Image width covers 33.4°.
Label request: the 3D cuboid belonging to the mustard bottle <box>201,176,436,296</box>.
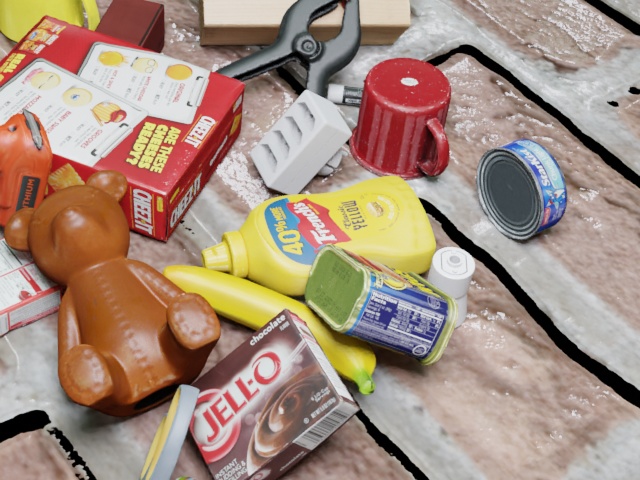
[{"bbox_3d":[-0.006,0.001,0.903,0.191,0.058,0.096,-11,51,-16],"label":"mustard bottle"}]

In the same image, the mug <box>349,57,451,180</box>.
[{"bbox_3d":[0.083,-0.109,0.999,0.093,0.081,0.117,-18,52,-22],"label":"mug"}]

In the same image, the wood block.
[{"bbox_3d":[-0.020,-0.253,1.092,0.206,0.090,0.091,-2,87,-9],"label":"wood block"}]

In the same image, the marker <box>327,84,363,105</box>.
[{"bbox_3d":[0.068,-0.140,1.068,0.121,0.020,0.020,7,47,-1],"label":"marker"}]

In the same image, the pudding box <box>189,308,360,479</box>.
[{"bbox_3d":[-0.039,0.119,0.768,0.113,0.039,0.090,-39,56,7],"label":"pudding box"}]

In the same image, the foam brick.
[{"bbox_3d":[-0.191,-0.199,1.068,0.051,0.053,0.078,12,46,4],"label":"foam brick"}]

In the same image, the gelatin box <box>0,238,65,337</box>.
[{"bbox_3d":[-0.261,0.040,0.855,0.089,0.030,0.073,-27,55,-31],"label":"gelatin box"}]

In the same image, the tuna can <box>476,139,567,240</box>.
[{"bbox_3d":[0.179,-0.046,0.951,0.033,0.086,0.086,-21,54,-27],"label":"tuna can"}]

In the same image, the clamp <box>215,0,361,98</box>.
[{"bbox_3d":[-0.008,-0.169,1.024,0.120,0.039,0.171,44,83,-3],"label":"clamp"}]

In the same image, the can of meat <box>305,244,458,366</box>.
[{"bbox_3d":[0.044,0.048,0.825,0.083,0.057,0.102,21,7,-25],"label":"can of meat"}]

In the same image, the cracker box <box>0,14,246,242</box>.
[{"bbox_3d":[-0.198,-0.105,0.969,0.214,0.072,0.164,20,49,10],"label":"cracker box"}]

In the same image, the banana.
[{"bbox_3d":[-0.031,0.064,0.843,0.198,0.069,0.037,25,91,19],"label":"banana"}]

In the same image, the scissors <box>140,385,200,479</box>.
[{"bbox_3d":[-0.125,0.196,0.727,0.016,0.096,0.201,22,78,-9],"label":"scissors"}]

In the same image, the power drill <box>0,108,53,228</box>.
[{"bbox_3d":[-0.317,-0.039,0.845,0.187,0.185,0.057,-4,47,-33],"label":"power drill"}]
